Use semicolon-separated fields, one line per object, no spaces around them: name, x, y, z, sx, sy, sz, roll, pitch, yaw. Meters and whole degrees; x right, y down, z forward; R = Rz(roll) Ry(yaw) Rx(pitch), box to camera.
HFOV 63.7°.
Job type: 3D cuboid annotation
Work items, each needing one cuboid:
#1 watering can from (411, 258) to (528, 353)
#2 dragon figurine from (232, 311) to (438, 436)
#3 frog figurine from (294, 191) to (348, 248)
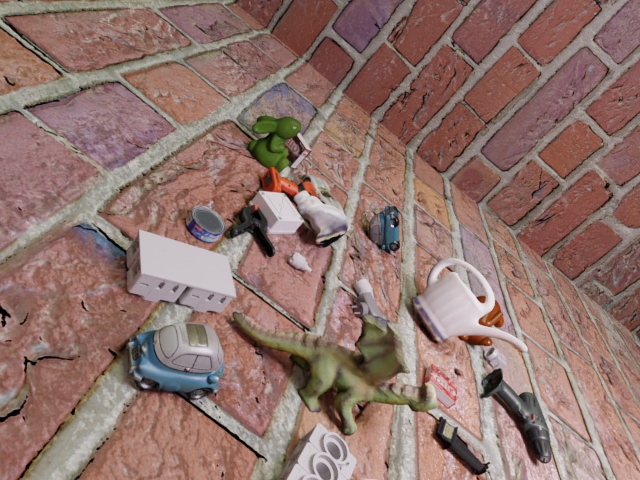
watering can;0.399;0.211;1.452;0.102;0.223;0.355;40;17;-52
dragon figurine;0.050;0.211;0.954;0.408;0.239;0.125;39;29;-9
frog figurine;0.004;-0.071;1.419;0.137;0.121;0.161;5;59;-62
